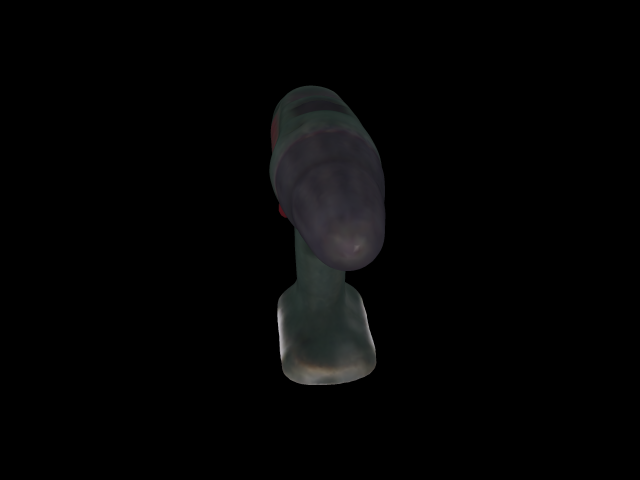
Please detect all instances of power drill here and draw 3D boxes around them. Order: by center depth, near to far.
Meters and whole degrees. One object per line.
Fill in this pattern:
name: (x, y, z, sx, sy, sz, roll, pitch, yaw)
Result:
power drill: (0.004, 0.001, 0.400, 0.075, 0.208, 0.229, -5, 40, -6)
